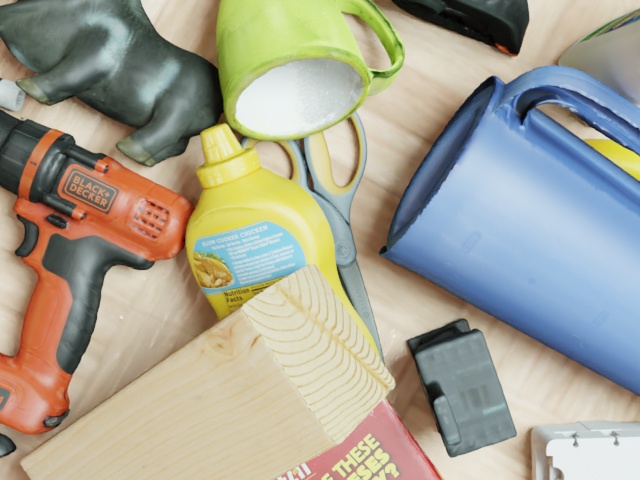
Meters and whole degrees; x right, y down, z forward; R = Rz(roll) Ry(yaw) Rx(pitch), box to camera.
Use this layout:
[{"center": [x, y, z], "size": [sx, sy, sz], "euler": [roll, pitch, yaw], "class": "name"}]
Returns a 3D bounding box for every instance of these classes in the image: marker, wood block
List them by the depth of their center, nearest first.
[{"center": [-0.071, 0.110, 0.643], "size": [0.206, 0.090, 0.091], "euler": [-35, 88, 30], "class": "wood block"}, {"center": [-0.258, -0.116, 0.718], "size": [0.121, 0.020, 0.020], "euler": [20, 91, 0], "class": "marker"}]

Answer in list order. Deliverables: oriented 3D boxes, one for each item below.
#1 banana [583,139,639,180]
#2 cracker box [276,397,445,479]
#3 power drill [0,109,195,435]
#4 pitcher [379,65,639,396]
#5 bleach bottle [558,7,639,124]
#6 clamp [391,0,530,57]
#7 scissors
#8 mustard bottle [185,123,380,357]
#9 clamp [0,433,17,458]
[{"center": [0.271, -0.058, 0.717], "size": [0.198, 0.037, 0.069], "euler": [-16, 73, -1], "class": "banana"}, {"center": [0.032, 0.230, 0.702], "size": [0.164, 0.072, 0.214], "euler": [-34, 90, -1], "class": "cracker box"}, {"center": [-0.198, 0.018, 0.703], "size": [0.184, 0.057, 0.187], "euler": [25, 92, 3], "class": "power drill"}, {"center": [0.173, 0.007, 0.665], "size": [0.243, 0.149, 0.145], "euler": [31, 88, -4], "class": "pitcher"}, {"center": [0.212, -0.115, 0.605], "size": [0.102, 0.251, 0.068], "euler": [-26, 91, 0], "class": "bleach bottle"}, {"center": [0.068, -0.160, 0.647], "size": [0.209, 0.165, 0.036], "euler": [18, 91, -36], "class": "clamp"}, {"center": [-0.005, 0.001, 0.724], "size": [0.096, 0.016, 0.202], "euler": [-2, 91, 1], "class": "scissors"}, {"center": [-0.034, 0.018, 0.681], "size": [0.096, 0.058, 0.191], "euler": [-14, 104, 30], "class": "mustard bottle"}, {"center": [-0.287, 0.161, 0.714], "size": [0.171, 0.039, 0.120], "euler": [23, 89, -1], "class": "clamp"}]
